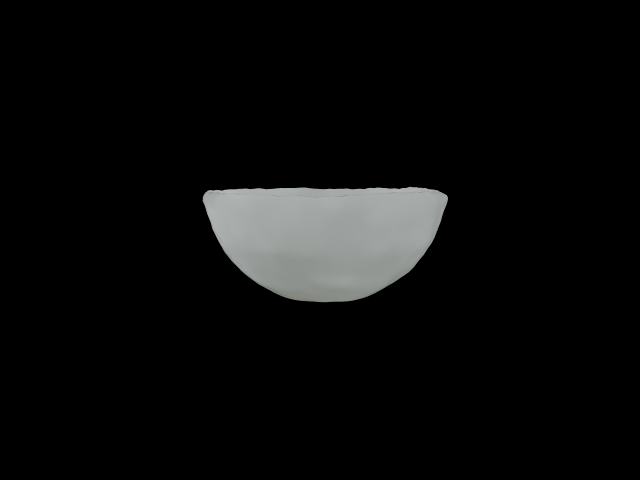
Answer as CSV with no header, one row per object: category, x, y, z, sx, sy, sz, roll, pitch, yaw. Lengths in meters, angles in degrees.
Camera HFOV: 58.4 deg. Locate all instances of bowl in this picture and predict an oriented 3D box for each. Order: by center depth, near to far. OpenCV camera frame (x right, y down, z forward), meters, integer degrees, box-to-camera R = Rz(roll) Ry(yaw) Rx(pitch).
bowl,0.004,0.001,0.400,0.167,0.075,0.167,0,7,0
